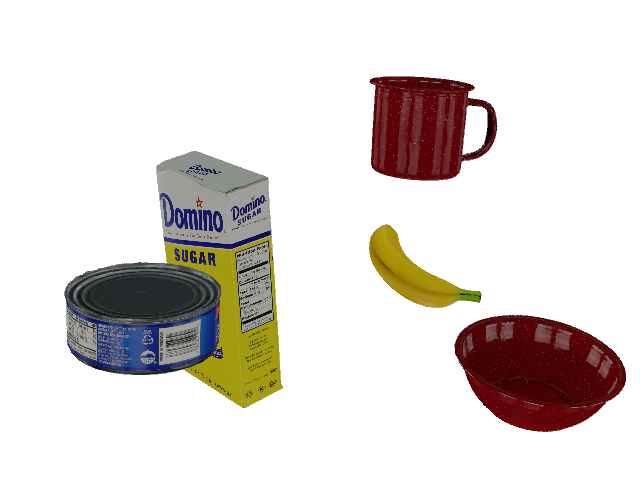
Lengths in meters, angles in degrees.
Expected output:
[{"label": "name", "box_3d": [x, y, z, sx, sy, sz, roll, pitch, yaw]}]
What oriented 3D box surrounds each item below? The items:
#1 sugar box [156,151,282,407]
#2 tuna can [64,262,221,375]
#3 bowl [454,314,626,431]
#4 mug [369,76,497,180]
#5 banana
[{"label": "sugar box", "box_3d": [-0.076, 0.029, 0.806, 0.048, 0.176, 0.093, -24, 30, -35]}, {"label": "tuna can", "box_3d": [-0.098, 0.042, 0.594, 0.086, 0.034, 0.086, 3, 19, -1]}, {"label": "bowl", "box_3d": [0.206, 0.134, 1.022, 0.162, 0.055, 0.162, 4, 26, -2]}, {"label": "mug", "box_3d": [0.100, -0.100, 0.956, 0.117, 0.081, 0.093, 2, 15, -5]}, {"label": "banana", "box_3d": [0.096, 0.031, 1.195, 0.069, 0.037, 0.198, 3, 23, -31]}]
